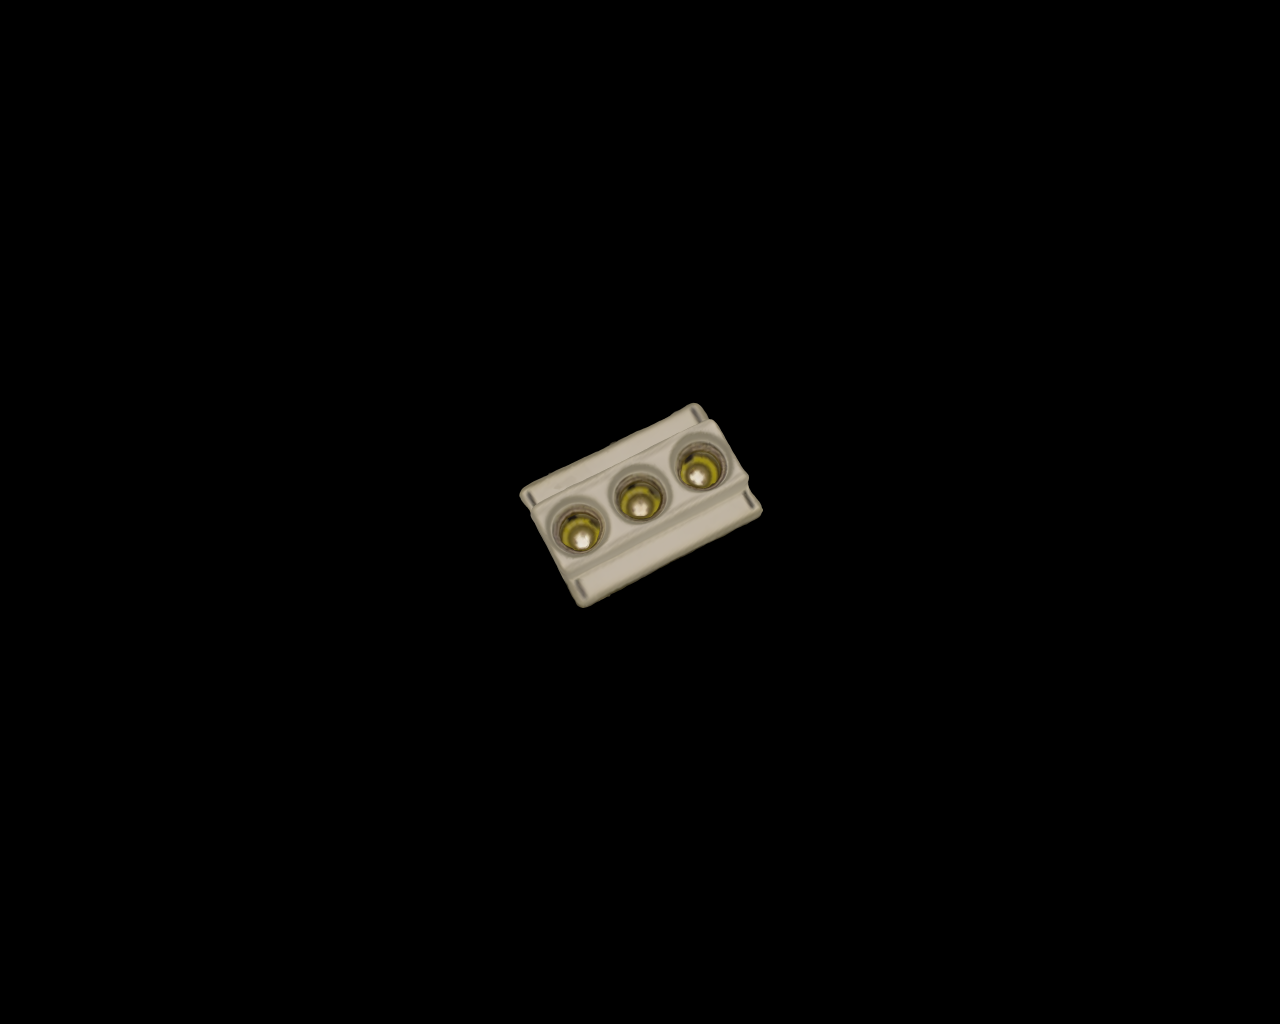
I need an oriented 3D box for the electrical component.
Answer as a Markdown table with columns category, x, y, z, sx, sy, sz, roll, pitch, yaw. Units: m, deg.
| category | x | y | z | sx | sy | sz | roll | pitch | yaw |
| --- | --- | --- | --- | --- | --- | --- | --- | --- | --- |
| electrical component | 0.001 | -0.003 | 0.650 | 0.121 | 0.079 | 0.063 | -27 | -14 | -7 |
